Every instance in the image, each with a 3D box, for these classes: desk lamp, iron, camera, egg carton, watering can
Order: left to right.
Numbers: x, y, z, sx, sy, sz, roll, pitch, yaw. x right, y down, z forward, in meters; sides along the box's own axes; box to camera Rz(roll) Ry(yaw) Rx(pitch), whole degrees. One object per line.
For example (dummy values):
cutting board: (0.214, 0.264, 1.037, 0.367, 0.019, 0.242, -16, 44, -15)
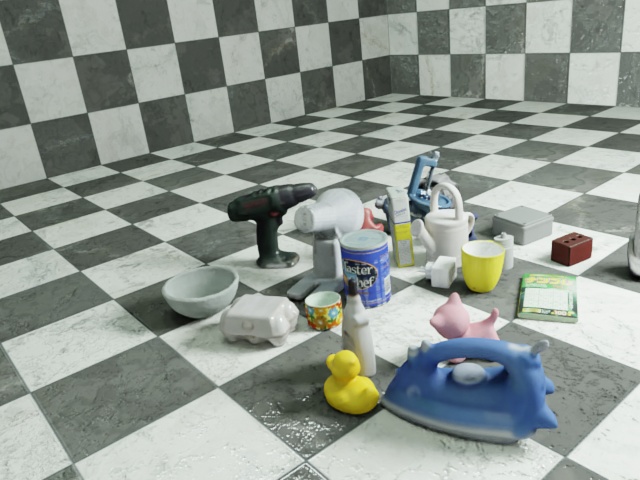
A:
egg carton: (-0.121, 0.159, 1.130, 0.150, 0.069, 0.107, 2, 23, 19)
desk lamp: (0.012, 0.005, 1.279, 0.117, 0.214, 0.204, 7, 26, 30)
camera: (0.322, -0.138, 1.692, 0.142, 0.101, 0.137, 12, 28, 37)
watering can: (0.289, -0.036, 1.326, 0.100, 0.194, 0.173, 11, 28, 36)
iron: (0.211, 0.200, 0.841, 0.257, 0.141, 0.119, 1, 23, 18)

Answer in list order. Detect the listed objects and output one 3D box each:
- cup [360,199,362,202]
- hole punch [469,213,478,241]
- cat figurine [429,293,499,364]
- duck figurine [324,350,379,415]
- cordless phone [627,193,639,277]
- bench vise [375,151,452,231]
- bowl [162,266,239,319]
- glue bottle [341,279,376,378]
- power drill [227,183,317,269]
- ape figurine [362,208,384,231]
cup: (0.066, -0.068, 1.601, 0.092, 0.095, 0.117, -18, 25, -26)
hole punch: (0.336, -0.035, 1.450, 0.108, 0.091, 0.101, -9, 22, -6)
cat figurine: (0.249, 0.148, 0.990, 0.127, 0.118, 0.067, -6, 22, 1)
duck figurine: (0.047, 0.220, 0.912, 0.078, 0.086, 0.104, -22, 27, -34)
cordless phone: (0.711, -0.012, 1.165, 0.147, 0.185, 0.094, 2, 24, 20)
bench vise: (0.252, -0.120, 1.510, 0.207, 0.220, 0.121, -9, 22, -5)
bowl: (-0.254, 0.123, 1.248, 0.167, 0.075, 0.167, -5, 22, 2)
glue bottle: (0.062, 0.145, 0.974, 0.037, 0.173, 0.078, -15, 24, -20)
power drill: (-0.109, -0.038, 1.423, 0.229, 0.209, 0.075, -3, 23, 10)
ape figurine: (0.126, -0.043, 1.525, 0.076, 0.092, 0.077, -25, 29, -38)
